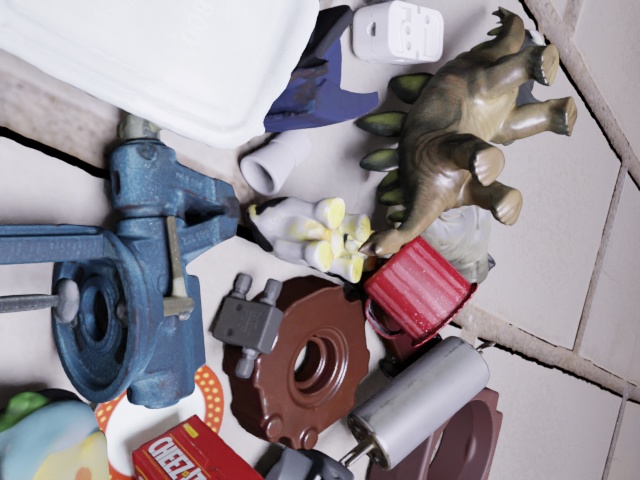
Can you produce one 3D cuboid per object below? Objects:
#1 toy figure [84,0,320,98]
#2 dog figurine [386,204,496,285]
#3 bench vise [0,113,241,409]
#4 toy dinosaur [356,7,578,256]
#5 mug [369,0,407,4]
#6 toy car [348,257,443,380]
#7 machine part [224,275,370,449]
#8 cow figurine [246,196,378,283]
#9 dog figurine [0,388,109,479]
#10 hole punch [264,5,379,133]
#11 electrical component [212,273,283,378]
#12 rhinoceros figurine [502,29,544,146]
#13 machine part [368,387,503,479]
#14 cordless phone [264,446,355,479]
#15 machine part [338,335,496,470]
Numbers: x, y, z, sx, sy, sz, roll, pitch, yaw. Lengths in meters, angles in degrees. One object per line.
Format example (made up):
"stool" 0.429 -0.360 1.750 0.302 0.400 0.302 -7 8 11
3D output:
"toy figure" -0.092 -0.148 0.375 0.180 0.082 0.089 -8 98 -15
"dog figurine" 0.152 0.010 0.666 0.172 0.121 0.190 -29 125 -26
"bench vise" -0.160 0.013 0.359 0.240 0.129 0.223 -2 97 -49
"toy dinosaur" 0.156 -0.143 0.574 0.471 0.199 0.104 -49 129 -31
"mug" 0.068 -0.288 0.531 0.107 0.110 0.081 36 67 -55
"toy car" 0.095 0.101 0.667 0.089 0.053 0.201 -41 130 -19
"machine part" -0.017 0.126 0.564 0.179 0.056 0.179 -10 104 -44
"cow figurine" -0.001 0.000 0.539 0.167 0.098 0.068 24 77 -64
"dog figurine" -0.247 0.200 0.319 0.219 0.109 0.191 -6 107 -41
"hole punch" -0.022 -0.126 0.458 0.116 0.142 0.092 -55 136 -36
"electrical component" -0.069 0.077 0.495 0.021 0.063 0.094 41 60 -52
"rhinoceros figurine" 0.254 -0.214 0.753 0.112 0.073 0.190 47 67 -27
"machine part" 0.165 0.292 0.756 0.201 0.087 0.201 18 86 -46
"cordless phone" 0.012 0.308 0.535 0.146 0.184 0.088 -52 152 -22
"machine part" 0.119 0.190 0.642 0.243 0.079 0.079 -32 120 -24
